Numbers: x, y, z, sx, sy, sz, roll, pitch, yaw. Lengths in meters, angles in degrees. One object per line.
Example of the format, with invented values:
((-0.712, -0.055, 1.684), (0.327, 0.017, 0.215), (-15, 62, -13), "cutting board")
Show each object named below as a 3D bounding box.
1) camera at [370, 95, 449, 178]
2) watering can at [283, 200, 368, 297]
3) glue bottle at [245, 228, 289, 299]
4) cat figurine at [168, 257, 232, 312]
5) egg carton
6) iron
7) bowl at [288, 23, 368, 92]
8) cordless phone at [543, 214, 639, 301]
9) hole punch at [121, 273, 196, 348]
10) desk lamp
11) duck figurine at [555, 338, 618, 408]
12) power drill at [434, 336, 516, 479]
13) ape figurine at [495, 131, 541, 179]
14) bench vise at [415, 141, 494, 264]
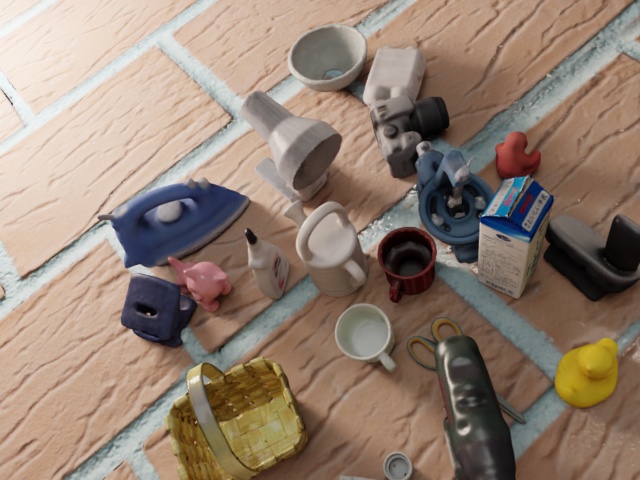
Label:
((0.168, -0.209, 1.048), (0.136, 0.101, 0.143), (-17, 59, 4), "camera")
((0.007, 0.005, 0.912), (0.172, 0.194, 0.101), (20, 68, 23), "watering can")
((-0.092, 0.030, 0.934), (0.037, 0.173, 0.078), (1, 61, 14), "glue bottle")
((-0.206, 0.065, 0.975), (0.127, 0.118, 0.067), (27, 71, 25), "cat figurine")
((0.149, -0.318, 1.132), (0.107, 0.069, 0.150), (8, 63, 18), "egg carton")
((-0.265, -0.055, 1.043), (0.258, 0.142, 0.118), (-26, 58, -2), "iron")
((0.021, -0.364, 1.186), (0.167, 0.075, 0.167), (-6, 60, 11), "bowl")
((0.403, -0.006, 0.827), (0.094, 0.185, 0.147), (-40, 60, -10), "cordless phone")
((-0.281, 0.120, 0.978), (0.108, 0.091, 0.101), (14, 65, 20), "hole punch")
((-0.053, -0.155, 1.005), (0.118, 0.214, 0.202), (-45, 61, -12), "desk lamp")
((0.372, 0.178, 0.789), (0.105, 0.086, 0.077), (-44, 61, -12), "duck figurine")
((0.198, 0.246, 0.721), (0.075, 0.209, 0.229), (-14, 59, 6), "power drill")
((0.335, -0.149, 0.979), (0.076, 0.092, 0.077), (-44, 61, -12), "ape figurine")
((0.191, -0.084, 0.902), (0.121, 0.220, 0.207), (-37, 59, -8), "bench vise")
